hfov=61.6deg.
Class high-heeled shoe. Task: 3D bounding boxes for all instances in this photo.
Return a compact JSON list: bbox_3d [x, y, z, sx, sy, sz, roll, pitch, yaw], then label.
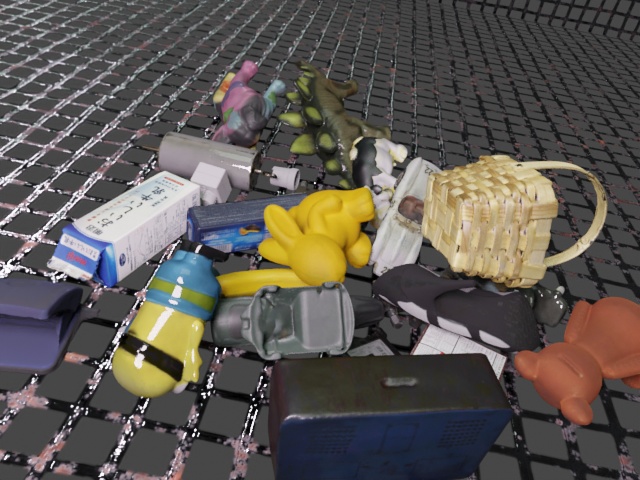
[{"bbox_3d":[0.188,0.101,0.724,0.145,0.248,0.086,-11,53,42],"label":"high-heeled shoe"}]

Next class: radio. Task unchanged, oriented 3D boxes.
[{"bbox_3d":[0.063,0.186,0.547,0.230,0.131,0.073,2,37,-11],"label":"radio"}]

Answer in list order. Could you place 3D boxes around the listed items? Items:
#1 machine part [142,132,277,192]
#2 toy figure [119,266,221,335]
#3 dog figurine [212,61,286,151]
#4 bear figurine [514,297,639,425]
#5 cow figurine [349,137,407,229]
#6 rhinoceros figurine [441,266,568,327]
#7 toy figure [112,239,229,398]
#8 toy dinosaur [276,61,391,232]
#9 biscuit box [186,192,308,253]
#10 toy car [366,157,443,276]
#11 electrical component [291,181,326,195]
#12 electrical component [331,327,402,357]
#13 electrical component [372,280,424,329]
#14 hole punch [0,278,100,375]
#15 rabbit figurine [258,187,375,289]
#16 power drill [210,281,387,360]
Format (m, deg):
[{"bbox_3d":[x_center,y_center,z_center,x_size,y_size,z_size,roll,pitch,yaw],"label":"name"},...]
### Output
[{"bbox_3d":[-0.195,-0.139,0.958,0.243,0.079,0.079,12,37,2],"label":"machine part"},{"bbox_3d":[-0.189,0.085,0.680,0.064,0.057,0.154,12,35,29],"label":"toy figure"},{"bbox_3d":[-0.163,-0.239,1.078,0.108,0.192,0.219,34,55,-30],"label":"dog figurine"},{"bbox_3d":[0.342,0.161,0.688,0.196,0.131,0.120,-33,51,-21],"label":"bear figurine"},{"bbox_3d":[0.090,-0.102,0.909,0.098,0.068,0.167,23,54,-17],"label":"cow figurine"},{"bbox_3d":[0.275,0.068,0.813,0.191,0.073,0.112,34,32,31],"label":"rhinoceros figurine"},{"bbox_3d":[-0.168,0.086,0.606,0.089,0.180,0.082,21,-11,-20],"label":"toy figure"},{"bbox_3d":[0.029,-0.203,1.044,0.198,0.105,0.472,-3,53,-36],"label":"toy dinosaur"},{"bbox_3d":[-0.105,-0.025,0.843,0.203,0.059,0.063,-8,41,-24],"label":"biscuit box"},{"bbox_3d":[0.135,-0.032,0.839,0.073,0.056,0.201,28,77,-11],"label":"toy car"},{"bbox_3d":[-0.020,-0.074,0.961,0.063,0.021,0.094,14,38,4],"label":"electrical component"},{"bbox_3d":[0.044,0.159,0.648,0.119,0.047,0.075,-11,41,-29],"label":"electrical component"},{"bbox_3d":[0.119,0.084,0.770,0.078,0.045,0.102,-18,42,-11],"label":"electrical component"},{"bbox_3d":[-0.346,0.081,0.624,0.142,0.092,0.116,3,33,-4],"label":"hole punch"},{"bbox_3d":[-0.002,-0.002,0.743,0.162,0.121,0.173,14,35,-2],"label":"rabbit figurine"},{"bbox_3d":[-0.014,0.087,0.627,0.232,0.086,0.207,-3,-1,-7],"label":"power drill"}]
